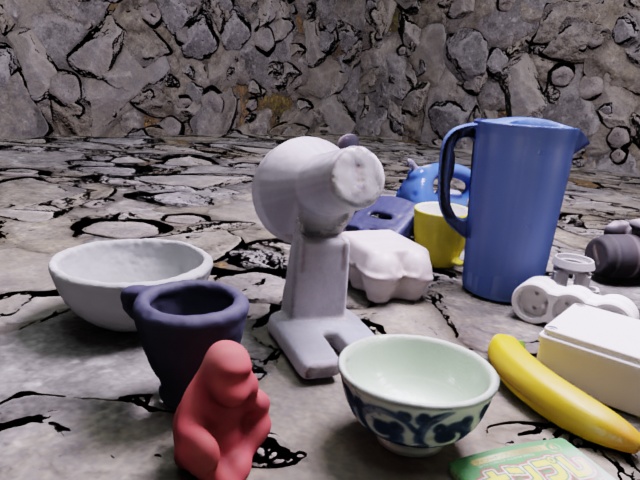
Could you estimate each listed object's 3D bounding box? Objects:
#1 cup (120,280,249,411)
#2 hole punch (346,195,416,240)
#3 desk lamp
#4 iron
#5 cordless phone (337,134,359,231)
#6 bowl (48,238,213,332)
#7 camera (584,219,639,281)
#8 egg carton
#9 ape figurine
[{"bbox_3d":[-0.118,0.088,0.476,0.117,0.095,0.092,10,16,22],"label":"cup"},{"bbox_3d":[0.105,-0.022,0.947,0.108,0.091,0.101,15,19,35],"label":"hole punch"},{"bbox_3d":[0.005,0.002,0.598,0.118,0.213,0.202,-2,16,-22],"label":"desk lamp"},{"bbox_3d":[0.265,-0.093,1.156,0.259,0.141,0.118,-4,17,-27],"label":"iron"},{"bbox_3d":[0.017,-0.091,1.000,0.093,0.185,0.148,12,17,28],"label":"cordless phone"},{"bbox_3d":[-0.200,0.054,0.618,0.167,0.075,0.167,4,15,-1],"label":"bowl"},{"bbox_3d":[0.488,0.012,0.909,0.137,0.101,0.143,1,16,-12],"label":"camera"},{"bbox_3d":[0.083,0.032,0.785,0.107,0.069,0.150,-3,17,-24],"label":"egg carton"},{"bbox_3d":[-0.067,0.115,0.396,0.078,0.092,0.075,-8,20,-39],"label":"ape figurine"}]
